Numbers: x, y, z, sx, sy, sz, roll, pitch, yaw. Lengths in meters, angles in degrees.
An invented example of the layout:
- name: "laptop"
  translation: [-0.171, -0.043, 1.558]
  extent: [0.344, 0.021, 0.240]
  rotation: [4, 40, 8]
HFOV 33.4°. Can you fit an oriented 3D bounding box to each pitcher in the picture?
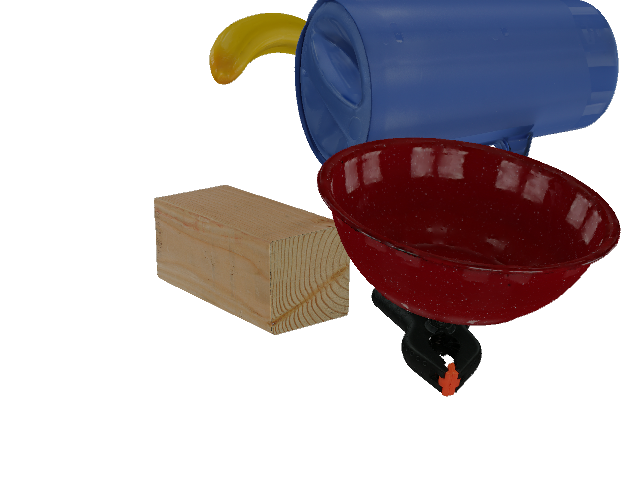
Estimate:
- name: "pitcher"
  translation: [0.113, -0.121, 0.845]
  extent: [0.242, 0.149, 0.145]
  rotation: [-9, 30, -23]

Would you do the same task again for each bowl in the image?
- name: "bowl"
  translation: [0.075, 0.000, 0.577]
  extent: [0.162, 0.055, 0.162]
  rotation: [6, 26, -3]

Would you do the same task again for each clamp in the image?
- name: "clamp"
  translation: [0.128, 0.094, 1.083]
  extent: [0.120, 0.039, 0.171]
  rotation: [-7, 34, -9]

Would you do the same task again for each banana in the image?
- name: "banana"
  translation: [-0.048, -0.180, 0.981]
  extent: [0.070, 0.037, 0.197]
  rotation: [42, 32, 20]

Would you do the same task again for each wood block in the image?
- name: "wood block"
  translation: [-0.070, 0.013, 1.033]
  extent: [0.090, 0.090, 0.206]
  rotation: [-12, 20, -36]
